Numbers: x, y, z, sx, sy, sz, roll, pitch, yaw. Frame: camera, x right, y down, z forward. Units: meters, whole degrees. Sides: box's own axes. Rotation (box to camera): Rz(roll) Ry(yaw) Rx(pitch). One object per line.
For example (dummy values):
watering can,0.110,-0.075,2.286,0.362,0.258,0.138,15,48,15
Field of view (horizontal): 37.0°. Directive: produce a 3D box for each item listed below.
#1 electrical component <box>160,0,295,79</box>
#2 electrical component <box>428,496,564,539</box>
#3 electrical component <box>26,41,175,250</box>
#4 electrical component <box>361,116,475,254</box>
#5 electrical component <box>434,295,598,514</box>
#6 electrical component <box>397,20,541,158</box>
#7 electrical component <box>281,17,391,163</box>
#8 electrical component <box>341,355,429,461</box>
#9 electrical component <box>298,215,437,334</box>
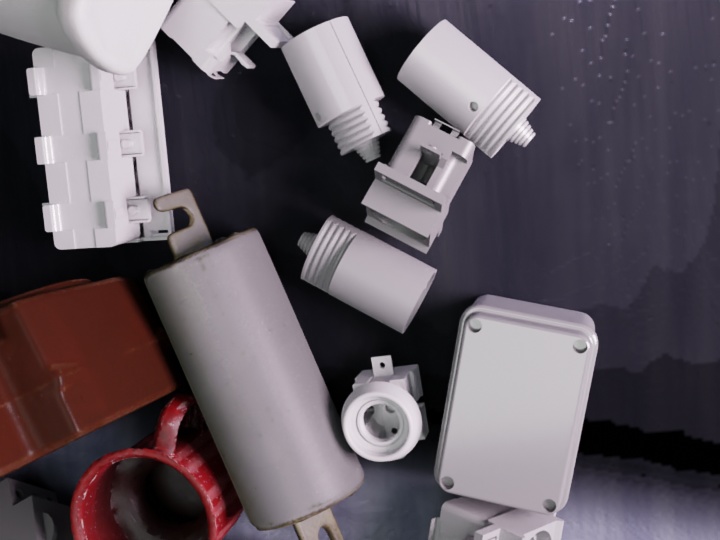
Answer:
electrical component,-0.081,-0.152,0.637,0.081,0.042,0.064,46,107,3
electrical component,0.074,0.200,0.642,0.063,0.079,0.121,16,104,40
electrical component,-0.162,-0.075,0.656,0.079,0.063,0.121,-3,98,13
electrical component,0.035,-0.050,0.614,0.042,0.081,0.063,29,82,7
electrical component,0.091,0.077,0.626,0.078,0.057,0.113,11,101,11
electrical component,0.066,-0.099,0.611,0.081,0.043,0.043,41,105,4
electrical component,-0.009,-0.101,0.628,0.043,0.043,0.081,-25,93,15
electrical component,0.016,0.086,0.645,0.048,0.055,0.066,-8,97,14
electrical component,0.000,0.000,0.642,0.081,0.043,0.043,28,104,7
